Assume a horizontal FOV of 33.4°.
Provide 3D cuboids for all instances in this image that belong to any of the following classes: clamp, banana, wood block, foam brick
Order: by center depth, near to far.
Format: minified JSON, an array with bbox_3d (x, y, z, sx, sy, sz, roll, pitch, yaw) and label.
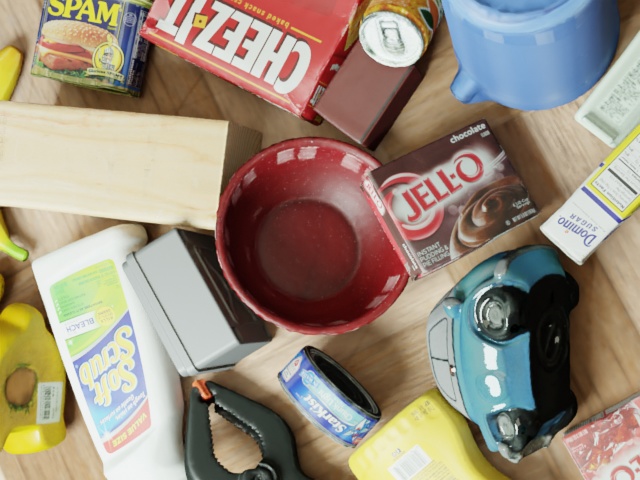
[{"bbox_3d":[-0.055,0.208,0.862,0.164,0.036,0.210,-34,70,-23],"label":"clamp"},{"bbox_3d":[0.040,-0.120,0.871,0.051,0.053,0.078,35,95,13],"label":"foam brick"},{"bbox_3d":[-0.164,-0.061,0.903,0.206,0.090,0.090,7,90,14],"label":"wood block"},{"bbox_3d":[-0.300,-0.077,0.970,0.069,0.037,0.198,-3,88,-4],"label":"banana"}]

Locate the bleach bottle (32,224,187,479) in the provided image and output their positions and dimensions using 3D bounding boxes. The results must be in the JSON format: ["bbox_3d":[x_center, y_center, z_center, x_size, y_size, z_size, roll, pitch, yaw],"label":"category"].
[{"bbox_3d":[-0.159,0.120,0.909,0.103,0.068,0.251,-22,85,13],"label":"bleach bottle"}]

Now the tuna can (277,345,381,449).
[{"bbox_3d":[0.008,0.124,0.852,0.086,0.086,0.034,44,96,12],"label":"tuna can"}]

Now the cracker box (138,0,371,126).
[{"bbox_3d":[-0.030,-0.228,0.884,0.164,0.072,0.214,28,95,14],"label":"cracker box"}]

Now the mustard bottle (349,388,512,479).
[{"bbox_3d":[0.116,0.217,0.833,0.096,0.058,0.192,-44,78,18],"label":"mustard bottle"}]

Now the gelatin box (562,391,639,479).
[{"bbox_3d":[0.242,0.161,0.817,0.089,0.030,0.073,-32,81,12],"label":"gelatin box"}]

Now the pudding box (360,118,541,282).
[{"bbox_3d":[0.101,-0.032,0.836,0.113,0.039,0.090,-26,81,-18],"label":"pudding box"}]

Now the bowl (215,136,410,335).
[{"bbox_3d":[-0.006,0.001,0.859,0.162,0.055,0.162,2,76,-9],"label":"bowl"}]

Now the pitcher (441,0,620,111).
[{"bbox_3d":[0.154,-0.180,0.745,0.145,0.242,0.149,4,90,13],"label":"pitcher"}]

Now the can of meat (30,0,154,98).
[{"bbox_3d":[-0.198,-0.175,0.935,0.102,0.057,0.084,13,94,15],"label":"can of meat"}]

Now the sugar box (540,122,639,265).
[{"bbox_3d":[0.241,-0.057,0.795,0.048,0.093,0.176,42,99,12],"label":"sugar box"}]
